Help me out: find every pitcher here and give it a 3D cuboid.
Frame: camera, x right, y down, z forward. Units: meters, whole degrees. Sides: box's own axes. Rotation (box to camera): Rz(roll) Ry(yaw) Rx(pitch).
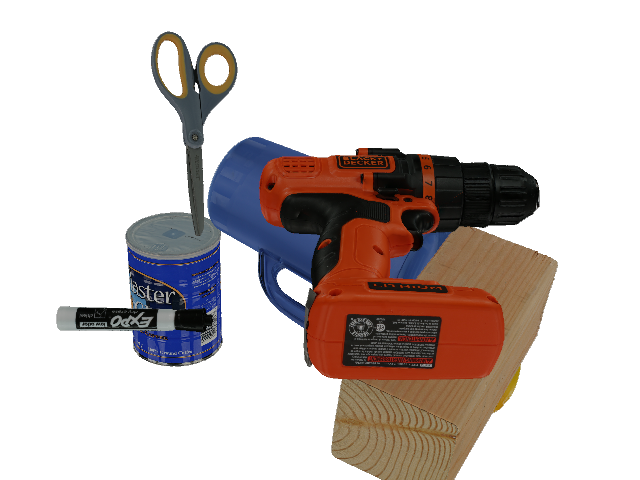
[{"bbox_3d":[0.002,-0.006,1.078,0.243,0.145,0.149,26,27,25],"label":"pitcher"}]

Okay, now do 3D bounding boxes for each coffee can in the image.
[{"bbox_3d":[-0.161,0.053,1.185,0.103,0.140,0.103,1,27,-1],"label":"coffee can"}]

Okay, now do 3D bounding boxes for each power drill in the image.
[{"bbox_3d":[0.056,0.006,0.641,0.184,0.057,0.187,-1,31,-3],"label":"power drill"}]

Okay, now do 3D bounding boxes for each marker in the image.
[{"bbox_3d":[-0.144,0.061,0.833,0.121,0.020,0.020,0,0,4],"label":"marker"}]

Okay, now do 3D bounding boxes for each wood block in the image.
[{"bbox_3d":[0.098,0.087,0.818,0.091,0.090,0.205,23,42,19],"label":"wood block"}]

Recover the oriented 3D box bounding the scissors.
[{"bbox_3d":[-0.110,-0.112,1.056,0.096,0.202,0.016,-18,-1,-25],"label":"scissors"}]

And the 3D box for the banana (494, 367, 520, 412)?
[{"bbox_3d":[0.178,0.108,1.138,0.069,0.037,0.198,-24,35,3],"label":"banana"}]
